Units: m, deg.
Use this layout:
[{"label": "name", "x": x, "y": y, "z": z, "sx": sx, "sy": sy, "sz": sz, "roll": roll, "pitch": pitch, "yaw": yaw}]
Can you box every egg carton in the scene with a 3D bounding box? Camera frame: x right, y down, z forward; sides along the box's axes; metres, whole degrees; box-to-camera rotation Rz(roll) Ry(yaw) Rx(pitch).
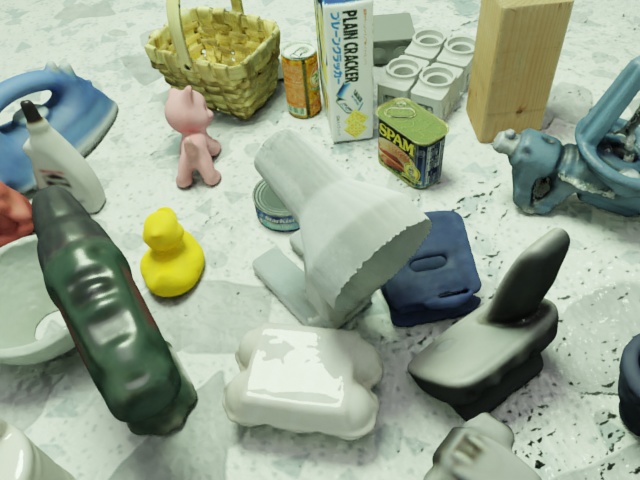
[{"label": "egg carton", "x": -0.015, "y": 0.138, "z": 0.560, "sx": 0.150, "sy": 0.069, "sz": 0.107, "roll": 4, "pitch": 49, "yaw": 8}]

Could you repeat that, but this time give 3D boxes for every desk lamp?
[{"label": "desk lamp", "x": 0.005, "y": 0.002, "z": 0.581, "sx": 0.118, "sy": 0.214, "sz": 0.202, "roll": -34, "pitch": 54, "yaw": -23}]

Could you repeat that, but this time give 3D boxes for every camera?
[{"label": "camera", "x": 0.142, "y": 0.225, "z": 0.448, "sx": 0.136, "sy": 0.101, "sz": 0.143, "roll": 31, "pitch": 58, "yaw": 28}]

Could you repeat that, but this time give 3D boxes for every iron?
[{"label": "iron", "x": -0.411, "y": -0.183, "z": 0.828, "sx": 0.118, "sy": 0.142, "sz": 0.259, "roll": 24, "pitch": 55, "yaw": 24}]

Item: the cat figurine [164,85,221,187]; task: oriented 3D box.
[{"label": "cat figurine", "x": -0.181, "y": -0.156, "z": 0.801, "sx": 0.067, "sy": 0.118, "sz": 0.127, "roll": -9, "pitch": 48, "yaw": -3}]

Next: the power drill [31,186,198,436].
[{"label": "power drill", "x": -0.186, "y": 0.084, "z": 0.529, "sx": 0.076, "sy": 0.209, "sz": 0.229, "roll": -29, "pitch": 52, "yaw": -19}]

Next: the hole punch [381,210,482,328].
[{"label": "hole punch", "x": 0.118, "y": 0.031, "z": 0.629, "sx": 0.108, "sy": 0.091, "sz": 0.101, "roll": -12, "pitch": 49, "yaw": -5}]

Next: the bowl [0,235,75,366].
[{"label": "bowl", "x": -0.308, "y": 0.075, "z": 0.636, "sx": 0.167, "sy": 0.075, "sz": 0.167, "roll": -2, "pitch": 48, "yaw": 3}]

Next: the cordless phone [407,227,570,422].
[{"label": "cordless phone", "x": 0.158, "y": 0.072, "z": 0.526, "sx": 0.148, "sy": 0.185, "sz": 0.094, "roll": -34, "pitch": 54, "yaw": -23}]

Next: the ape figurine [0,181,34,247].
[{"label": "ape figurine", "x": -0.409, "y": -0.040, "z": 0.736, "sx": 0.077, "sy": 0.092, "sz": 0.076, "roll": 10, "pitch": 50, "yaw": 13}]

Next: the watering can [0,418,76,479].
[{"label": "watering can", "x": -0.262, "y": 0.194, "z": 0.447, "sx": 0.172, "sy": 0.194, "sz": 0.101, "roll": -2, "pitch": 48, "yaw": 3}]

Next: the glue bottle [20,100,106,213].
[{"label": "glue bottle", "x": -0.340, "y": -0.106, "z": 0.733, "sx": 0.078, "sy": 0.173, "sz": 0.037, "roll": 2, "pitch": 49, "yaw": 7}]

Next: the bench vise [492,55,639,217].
[{"label": "bench vise", "x": 0.314, "y": -0.112, "z": 0.652, "sx": 0.207, "sy": 0.220, "sz": 0.121, "roll": -5, "pitch": 48, "yaw": 1}]

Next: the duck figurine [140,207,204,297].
[{"label": "duck figurine", "x": -0.182, "y": 0.008, "z": 0.678, "sx": 0.077, "sy": 0.086, "sz": 0.104, "roll": -7, "pitch": 48, "yaw": -1}]

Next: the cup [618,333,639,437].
[{"label": "cup", "x": 0.312, "y": 0.130, "z": 0.522, "sx": 0.091, "sy": 0.095, "sz": 0.118, "roll": 14, "pitch": 51, "yaw": 17}]
